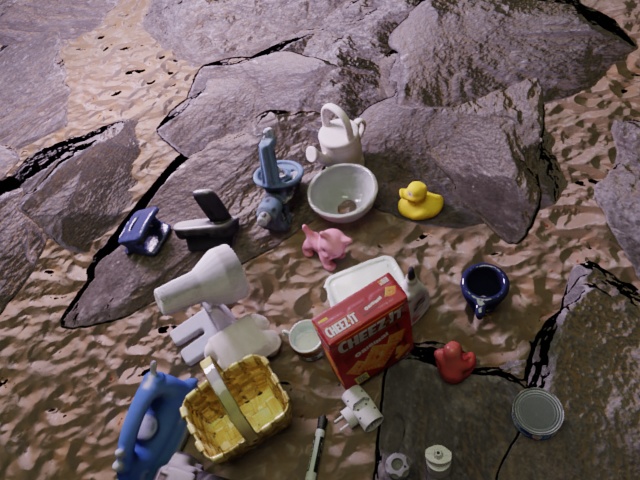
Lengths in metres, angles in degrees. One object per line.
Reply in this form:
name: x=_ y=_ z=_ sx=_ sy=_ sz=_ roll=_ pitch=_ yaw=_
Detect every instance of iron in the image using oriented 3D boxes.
iron: x=-0.327 y=0.358 z=1.066 sx=0.118 sy=0.142 sz=0.258 roll=6 pitch=56 yaw=16

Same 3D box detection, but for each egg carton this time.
egg carton: x=-0.159 y=0.221 z=1.174 sx=0.150 sy=0.069 sz=0.107 roll=-34 pitch=55 yaw=-12

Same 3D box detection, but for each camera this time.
camera: x=-0.223 y=0.456 z=0.999 sx=0.136 sy=0.101 sz=0.143 roll=8 pitch=57 yaw=18

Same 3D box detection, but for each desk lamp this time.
desk lamp: x=-0.233 y=0.129 z=1.166 sx=0.203 sy=0.214 sz=0.117 roll=-34 pitch=55 yaw=-12

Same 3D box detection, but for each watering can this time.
watering can: x=0.044 y=-0.243 z=1.385 sx=0.100 sy=0.194 sz=0.173 roll=16 pitch=60 yaw=23

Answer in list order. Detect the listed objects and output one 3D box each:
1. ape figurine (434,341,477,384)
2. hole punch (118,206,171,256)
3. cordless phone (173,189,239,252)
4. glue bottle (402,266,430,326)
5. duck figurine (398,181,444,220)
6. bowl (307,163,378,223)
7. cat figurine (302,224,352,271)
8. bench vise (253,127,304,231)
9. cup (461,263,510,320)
ape figurine: x=0.250 y=0.221 z=1.070 sx=0.077 sy=0.092 sz=0.076 roll=21 pitch=62 yaw=25
hole punch: x=-0.438 y=-0.025 z=1.398 sx=0.101 sy=0.091 sz=0.109 roll=9 pitch=57 yaw=18
cordless phone: x=-0.277 y=-0.059 z=1.329 sx=0.147 sy=0.185 sz=0.094 roll=-7 pitch=54 yaw=8
glue bottle: x=0.180 y=0.103 z=1.119 sx=0.037 sy=0.173 sz=0.078 roll=30 pitch=66 yaw=29
duck figurine: x=0.229 y=-0.098 z=1.308 sx=0.104 sy=0.086 sz=0.077 roll=0 pitch=55 yaw=13
bowl: x=0.057 y=-0.098 z=1.353 sx=0.167 sy=0.075 sz=0.167 roll=-6 pitch=54 yaw=8
cat figurine: x=0.012 y=0.005 z=1.262 sx=0.127 sy=0.118 sz=0.067 roll=30 pitch=66 yaw=29
bench vise: x=-0.098 y=-0.137 z=1.324 sx=0.121 sy=0.220 sz=0.207 roll=-9 pitch=53 yaw=6
cup: x=0.321 y=0.117 z=1.128 sx=0.091 sy=0.095 sz=0.118 roll=7 pitch=57 yaw=17
